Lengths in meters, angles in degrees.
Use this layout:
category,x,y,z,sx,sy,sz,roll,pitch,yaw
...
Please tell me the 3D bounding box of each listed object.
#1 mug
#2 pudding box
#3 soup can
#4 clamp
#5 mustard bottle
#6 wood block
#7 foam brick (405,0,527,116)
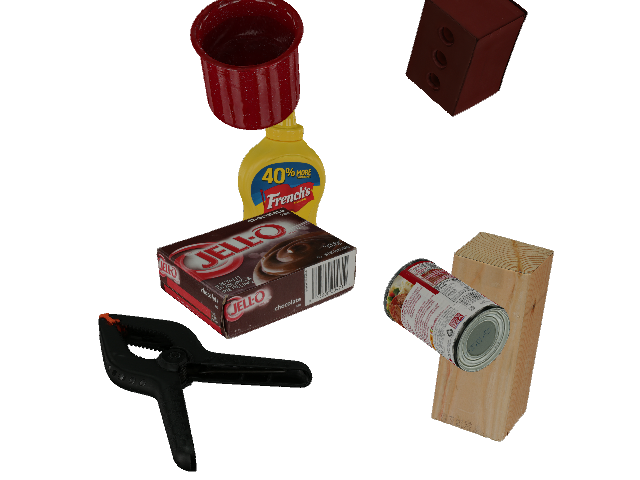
category,x,y,z,sx,sy,sz,roll,pitch,yaw
mug,-0.060,-0.158,0.912,0.093,0.117,0.081,-2,-37,1
pudding box,-0.045,0.020,0.750,0.113,0.039,0.090,-18,32,-33
soup can,0.116,0.068,0.981,0.068,0.068,0.102,0,24,-39
clamp,-0.123,0.118,0.991,0.164,0.036,0.210,-25,42,-38
mustard bottle,-0.043,-0.052,1.172,0.096,0.192,0.058,-2,19,-18
wood block,0.194,0.108,1.210,0.090,0.206,0.090,16,24,25
foam brick,0.101,-0.137,0.750,0.051,0.053,0.078,-32,-26,-27
